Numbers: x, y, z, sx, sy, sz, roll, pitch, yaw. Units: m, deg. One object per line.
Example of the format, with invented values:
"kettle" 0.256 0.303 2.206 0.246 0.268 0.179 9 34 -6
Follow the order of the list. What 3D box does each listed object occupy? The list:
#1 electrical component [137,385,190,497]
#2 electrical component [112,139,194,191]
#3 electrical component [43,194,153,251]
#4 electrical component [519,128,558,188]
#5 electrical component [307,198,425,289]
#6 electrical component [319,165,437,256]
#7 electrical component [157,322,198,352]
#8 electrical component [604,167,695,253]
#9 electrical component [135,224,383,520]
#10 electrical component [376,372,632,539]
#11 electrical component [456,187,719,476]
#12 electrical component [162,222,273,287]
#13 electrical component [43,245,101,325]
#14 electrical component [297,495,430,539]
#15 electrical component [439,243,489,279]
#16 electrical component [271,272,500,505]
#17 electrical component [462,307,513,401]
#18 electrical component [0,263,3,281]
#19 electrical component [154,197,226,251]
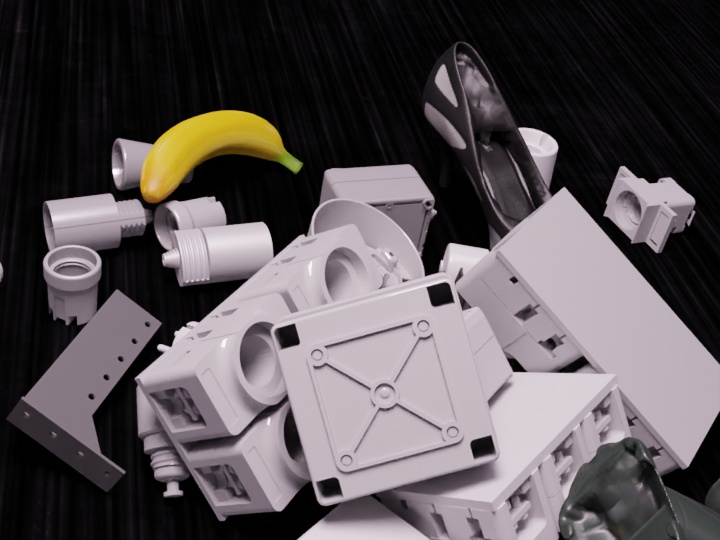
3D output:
"electrical component" -0.119 0.103 0.676 0.040 0.040 0.078 -1 70 -15
"electrical component" -0.176 -0.091 0.925 0.065 0.044 0.044 -4 39 -26
"electrical component" -0.203 -0.037 0.845 0.081 0.043 0.043 -10 42 -25
"electrical component" 0.157 -0.101 1.015 0.055 0.047 0.055 7 37 -5
"electrical component" 0.000 0.000 0.824 0.099 0.064 0.099 18 33 -12
"electrical component" 0.017 -0.050 0.901 0.096 0.061 0.061 -6 40 -21
"electrical component" -0.104 0.058 0.743 0.076 0.047 0.083 15 35 28
"electrical component" 0.268 -0.057 0.990 0.064 0.042 0.081 -8 41 -25
"electrical component" -0.042 0.059 0.696 0.060 0.105 0.186 -15 20 38
"electrical component" 0.095 0.126 0.670 0.089 0.061 0.150 -4 21 43
"electrical component" 0.164 0.048 0.755 0.186 0.060 0.105 49 44 1
"electrical component" -0.113 -0.012 0.834 0.081 0.043 0.043 -7 40 -22
"electrical component" -0.208 0.012 0.778 0.040 0.046 0.040 7 37 -5
"electrical component" 0.002 0.185 0.602 0.100 0.048 0.100 32 42 26
"electrical component" 0.100 0.003 0.870 0.078 0.040 0.040 10 37 -2
"electrical component" 0.015 0.067 0.620 0.109 0.108 0.056 -15 1 3
"electrical component" 0.051 0.063 0.704 0.096 0.062 0.061 -35 100 -52
"electrical component" -0.279 0.015 0.762 0.044 0.044 0.065 7 32 -4
"electrical component" -0.137 -0.039 0.868 0.046 0.040 0.040 -18 45 -40
